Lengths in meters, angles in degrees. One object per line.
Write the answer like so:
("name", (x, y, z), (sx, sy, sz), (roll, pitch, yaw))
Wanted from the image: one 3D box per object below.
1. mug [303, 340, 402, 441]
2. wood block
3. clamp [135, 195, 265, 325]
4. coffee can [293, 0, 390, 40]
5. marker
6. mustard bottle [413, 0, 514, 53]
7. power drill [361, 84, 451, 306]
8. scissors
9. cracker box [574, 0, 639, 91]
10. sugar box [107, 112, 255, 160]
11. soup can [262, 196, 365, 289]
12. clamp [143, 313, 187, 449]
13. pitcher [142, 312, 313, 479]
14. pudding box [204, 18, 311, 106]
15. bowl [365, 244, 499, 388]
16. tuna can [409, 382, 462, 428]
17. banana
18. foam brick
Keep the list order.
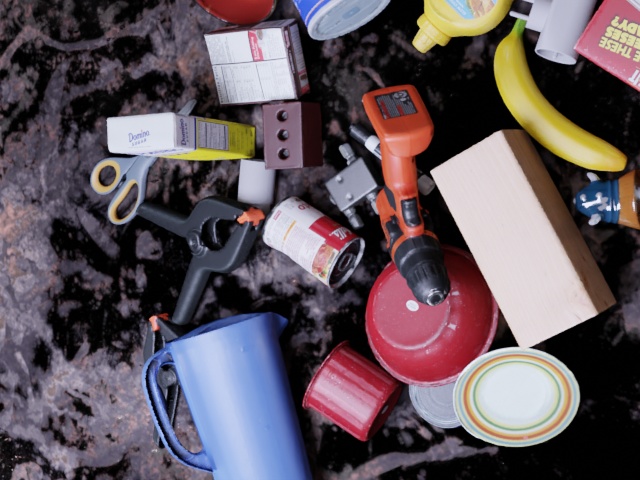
("mug", (0.038, 0.182, 1.219), (0.081, 0.093, 0.117), (32, 139, 17))
("wood block", (0.211, -0.003, 1.103), (0.091, 0.090, 0.206), (-31, 80, 27))
("clamp", (-0.148, -0.005, 1.304), (0.210, 0.036, 0.164), (-34, 77, 42))
("coffee can", (0.004, -0.308, 1.180), (0.103, 0.102, 0.140), (-32, 79, 26))
("marker", (0.080, -0.094, 1.205), (0.121, 0.020, 0.020), (41, 111, 20))
("mustard bottle", (0.166, -0.274, 1.121), (0.192, 0.058, 0.096), (-47, 71, 23))
("power drill", (0.089, -0.048, 1.087), (0.057, 0.184, 0.188), (-12, 128, -6))
("scissors", (-0.234, -0.115, 1.373), (0.096, 0.016, 0.202), (36, 109, 21))
("cracker box", (0.372, -0.229, 1.009), (0.164, 0.072, 0.214), (39, 112, 21))
("sugar box", (-0.158, -0.118, 1.241), (0.093, 0.176, 0.048), (-1, 93, 27))
("soup can", (-0.008, 0.002, 1.233), (0.102, 0.068, 0.068), (33, 109, 23))
("clamp", (-0.189, 0.182, 1.362), (0.120, 0.039, 0.171), (-29, 77, 22))
("pitcher", (-0.097, 0.214, 1.260), (0.149, 0.144, 0.243), (-17, 89, 25))
("pudding box", (-0.074, -0.208, 1.255), (0.114, 0.039, 0.090), (1, 114, 30))
("bowl", (0.110, 0.077, 1.160), (0.162, 0.055, 0.162), (-8, 74, 29))
("tuna can", (0.143, 0.165, 1.184), (0.086, 0.033, 0.086), (2, 95, 28))
("banana", (0.236, -0.139, 1.107), (0.070, 0.037, 0.198), (-38, 77, 26))
("foam brick", (-0.031, -0.122, 1.244), (0.053, 0.051, 0.078), (-1, 94, 28))
